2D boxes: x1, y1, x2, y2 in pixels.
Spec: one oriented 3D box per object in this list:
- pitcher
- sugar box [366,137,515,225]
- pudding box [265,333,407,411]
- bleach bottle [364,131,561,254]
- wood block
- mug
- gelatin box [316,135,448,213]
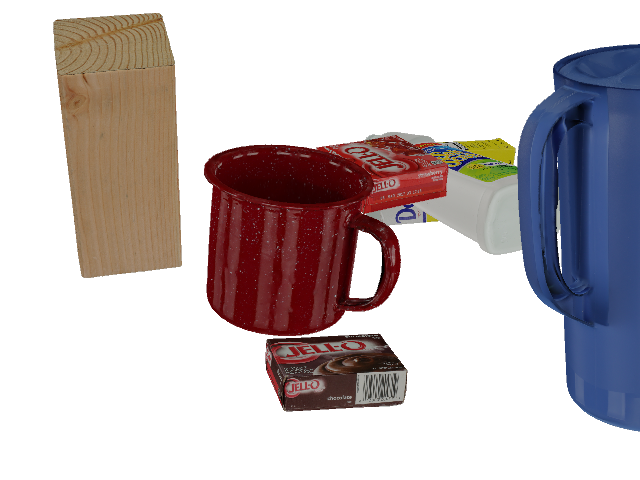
[{"bbox_3d":[0.208,0.000,0.693,0.149,0.243,0.144,2,22,15],"label":"pitcher"},{"bbox_3d":[0.146,-0.071,1.297,0.176,0.093,0.048,-7,25,-22],"label":"sugar box"},{"bbox_3d":[0.012,0.117,0.962,0.113,0.039,0.090,0,17,-13],"label":"pudding box"},{"bbox_3d":[0.118,-0.060,1.054,0.102,0.068,0.251,-11,24,-33],"label":"bleach bottle"},{"bbox_3d":[-0.170,-0.078,0.907,0.090,0.206,0.090,-6,40,-12],"label":"wood block"},{"bbox_3d":[-0.010,0.003,0.590,0.117,0.081,0.093,16,26,21],"label":"mug"},{"bbox_3d":[0.047,-0.054,0.835,0.073,0.030,0.089,-11,25,-21],"label":"gelatin box"}]
